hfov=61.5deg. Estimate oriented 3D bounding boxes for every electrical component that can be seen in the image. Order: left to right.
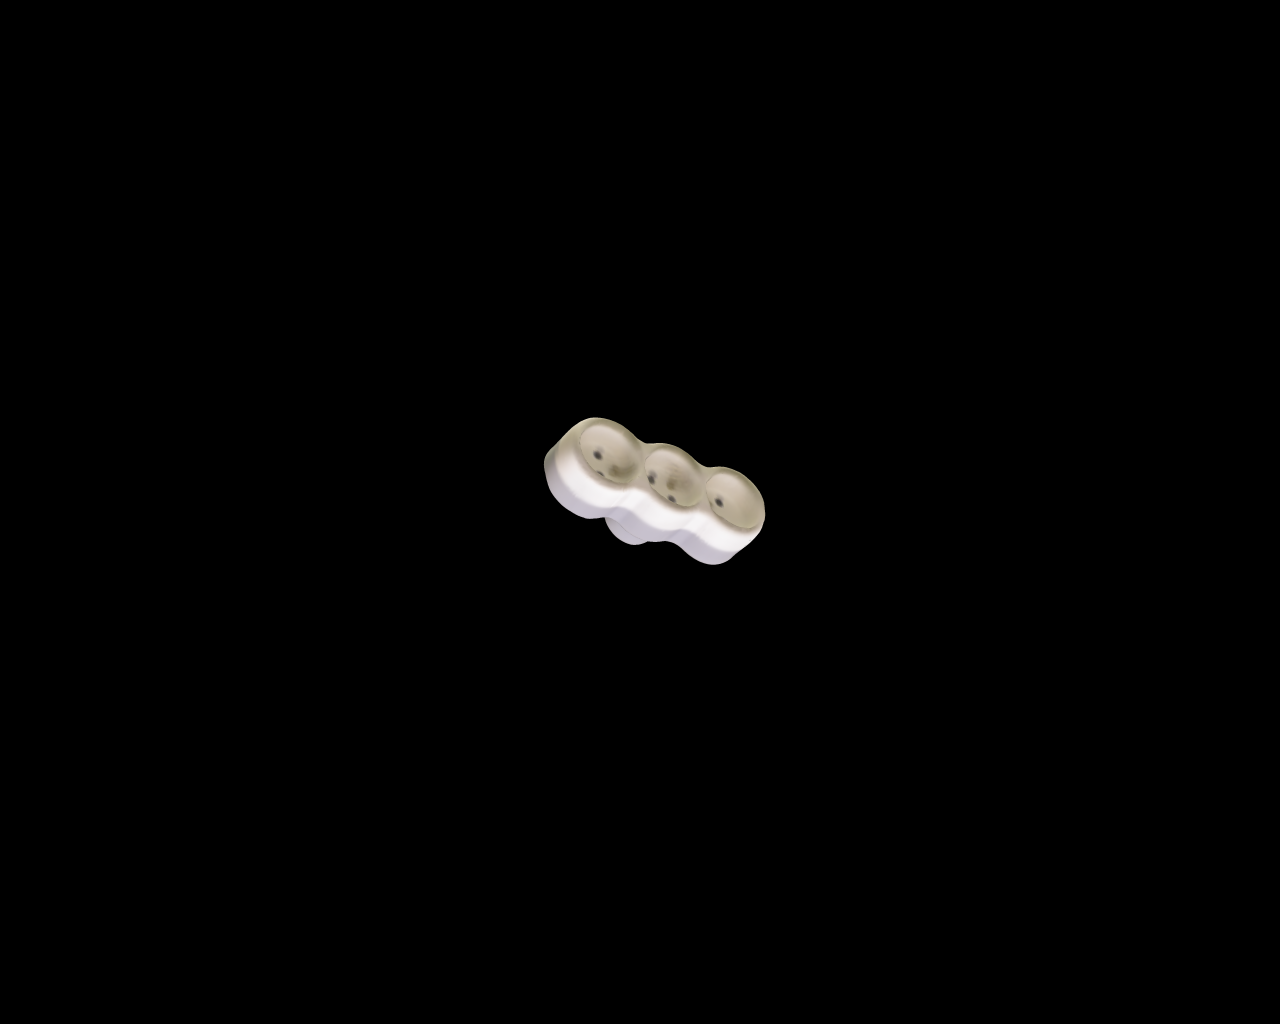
[{"bbox_3d":[0.001,-0.003,0.650,0.138,0.052,0.073,21,-40,-26],"label":"electrical component"}]
